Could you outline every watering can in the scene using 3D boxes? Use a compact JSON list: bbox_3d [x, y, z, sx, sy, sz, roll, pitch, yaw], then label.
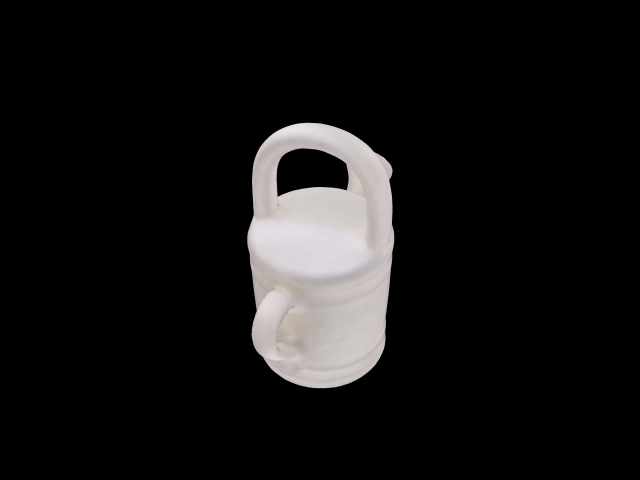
[{"bbox_3d":[0.002,0.001,0.401,0.101,0.194,0.173,2,42,3],"label":"watering can"}]
